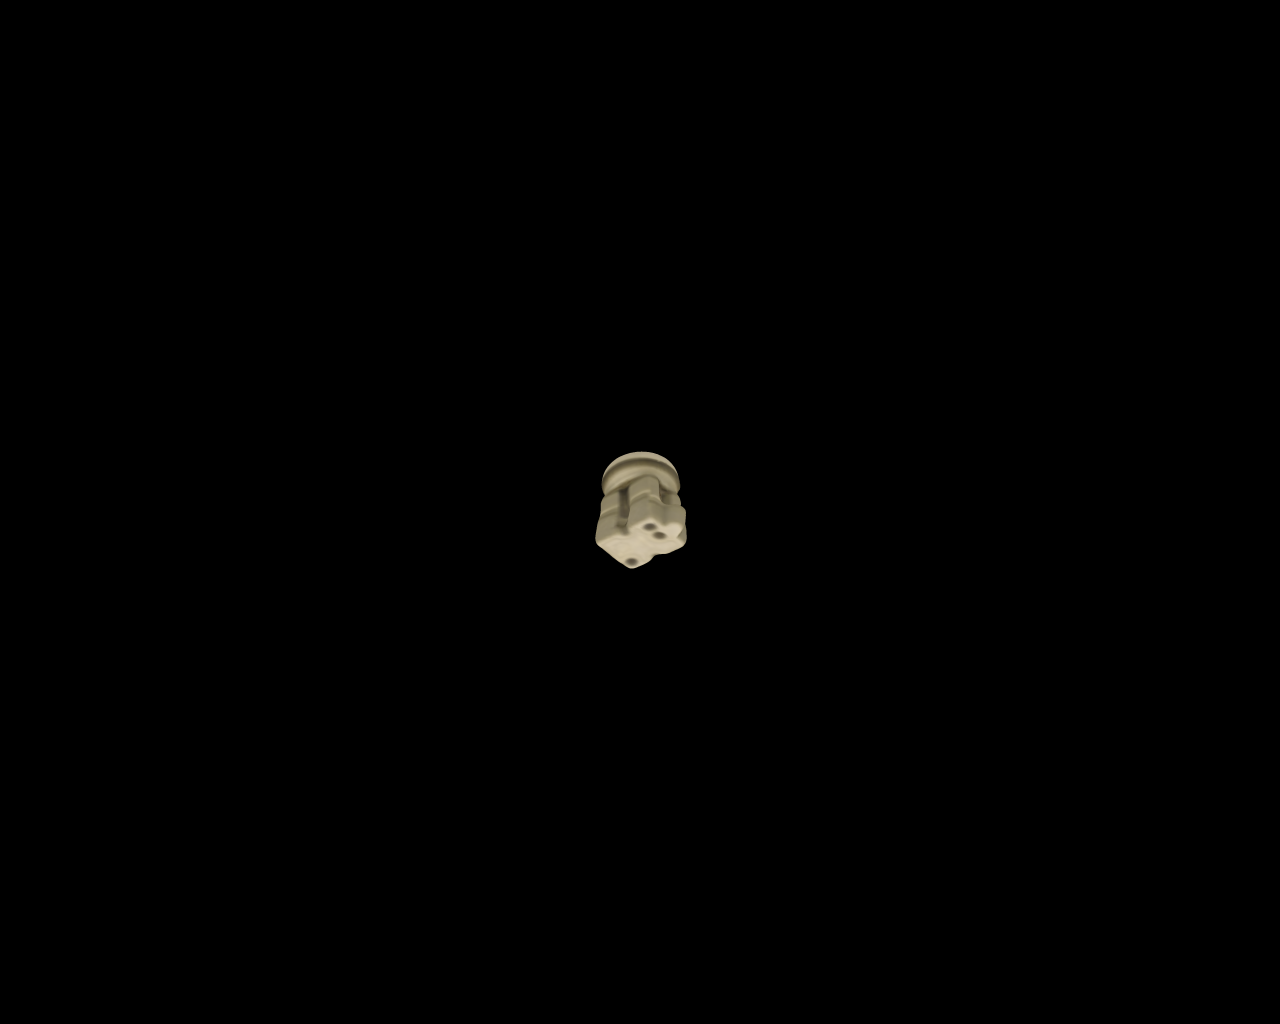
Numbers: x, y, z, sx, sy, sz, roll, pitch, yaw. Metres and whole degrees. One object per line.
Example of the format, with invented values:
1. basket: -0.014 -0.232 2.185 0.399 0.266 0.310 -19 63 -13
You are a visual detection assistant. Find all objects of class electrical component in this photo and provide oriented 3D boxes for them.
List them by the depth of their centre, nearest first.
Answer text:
1. electrical component: 0.001 -0.003 0.650 0.066 0.055 0.048 -25 -45 28
